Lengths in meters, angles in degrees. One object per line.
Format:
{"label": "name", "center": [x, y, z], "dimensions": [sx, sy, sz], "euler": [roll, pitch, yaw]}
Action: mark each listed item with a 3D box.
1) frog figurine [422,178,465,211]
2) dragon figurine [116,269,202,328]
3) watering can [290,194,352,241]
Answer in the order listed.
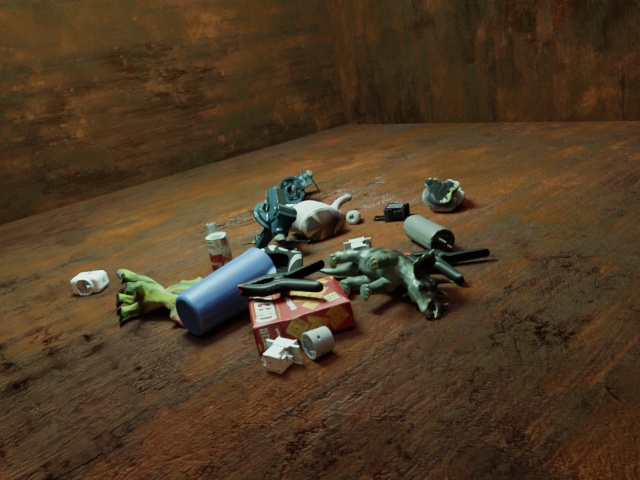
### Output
{"label": "frog figurine", "center": [0.426, -0.145, 1.761], "dimensions": [0.137, 0.124, 0.158], "euler": [-13, -19, 18]}
{"label": "dragon figurine", "center": [-0.428, 0.138, 1.416], "dimensions": [0.243, 0.121, 0.414], "euler": [0, 16, -24]}
{"label": "watering can", "center": [0.005, -0.089, 1.763], "dimensions": [0.350, 0.102, 0.226], "euler": [-21, 22, -23]}
